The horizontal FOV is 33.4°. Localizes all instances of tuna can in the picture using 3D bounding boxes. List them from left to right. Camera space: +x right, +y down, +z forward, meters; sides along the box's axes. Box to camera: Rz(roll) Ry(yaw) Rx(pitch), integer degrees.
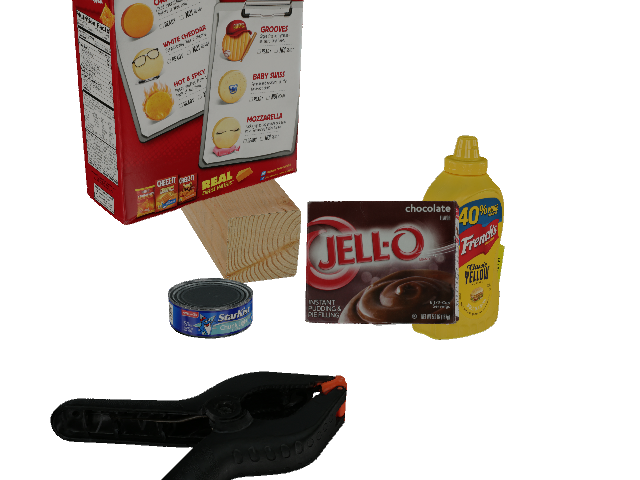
[{"bbox_3d":[-0.111,0.068,1.078,0.086,0.034,0.086,1,18,0],"label":"tuna can"}]

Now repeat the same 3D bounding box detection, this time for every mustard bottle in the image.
[{"bbox_3d":[0.136,-0.005,1.029,0.096,0.192,0.058,-10,19,-36],"label":"mustard bottle"}]

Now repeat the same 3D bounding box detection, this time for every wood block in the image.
[{"bbox_3d":[-0.103,-0.037,1.322,0.090,0.090,0.206,-7,29,-21],"label":"wood block"}]

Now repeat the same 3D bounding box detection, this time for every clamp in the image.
[{"bbox_3d":[-0.055,0.115,0.596,0.171,0.039,0.120,-10,35,-20],"label":"clamp"}]

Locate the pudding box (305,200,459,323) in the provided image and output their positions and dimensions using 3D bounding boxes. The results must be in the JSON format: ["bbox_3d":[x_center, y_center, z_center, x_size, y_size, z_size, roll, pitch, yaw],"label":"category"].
[{"bbox_3d":[0.046,0.017,0.787,0.113,0.090,0.039,0,-5,9],"label":"pudding box"}]

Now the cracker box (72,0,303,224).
[{"bbox_3d":[-0.096,-0.137,0.789,0.163,0.214,0.072,-20,36,-35],"label":"cracker box"}]

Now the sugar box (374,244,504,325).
[{"bbox_3d":[0.130,0.047,1.242,0.175,0.093,0.048,-2,14,-34],"label":"sugar box"}]
